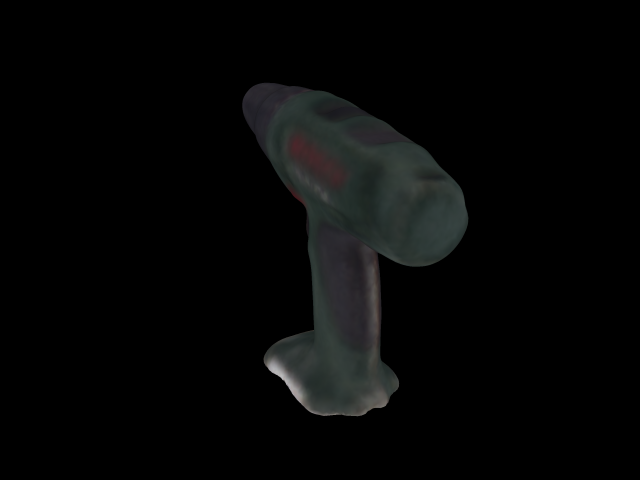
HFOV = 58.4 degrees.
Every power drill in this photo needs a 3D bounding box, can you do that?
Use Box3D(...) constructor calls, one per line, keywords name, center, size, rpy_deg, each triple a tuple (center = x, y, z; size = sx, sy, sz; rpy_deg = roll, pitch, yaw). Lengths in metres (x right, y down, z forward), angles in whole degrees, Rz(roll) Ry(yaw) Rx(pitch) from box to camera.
Box3D(name="power drill", center=(0.004, 0.001, 0.400), size=(0.076, 0.208, 0.228), rpy_deg=(-11, 21, -30))
